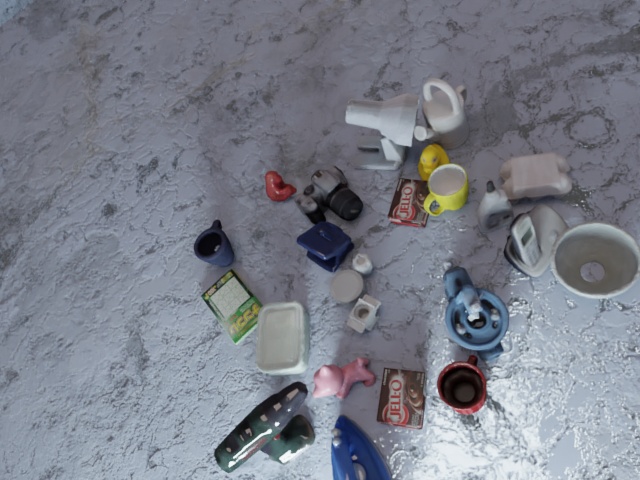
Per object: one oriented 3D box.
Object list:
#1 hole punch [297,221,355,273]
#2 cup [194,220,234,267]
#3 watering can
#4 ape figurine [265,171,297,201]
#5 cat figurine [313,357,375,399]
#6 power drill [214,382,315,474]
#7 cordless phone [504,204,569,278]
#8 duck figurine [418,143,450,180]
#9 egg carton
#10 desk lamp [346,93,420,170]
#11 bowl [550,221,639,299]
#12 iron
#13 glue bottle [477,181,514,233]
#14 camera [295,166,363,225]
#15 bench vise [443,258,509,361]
[{"bbox_3d":[0.013,0.005,1.370,0.108,0.091,0.101,31,78,31],"label":"hole punch"},{"bbox_3d":[-0.259,0.016,1.466,0.091,0.095,0.118,-2,63,20],"label":"cup"},{"bbox_3d":[0.293,-0.305,1.368,0.100,0.194,0.173,11,68,26],"label":"watering can"},{"bbox_3d":[-0.114,-0.148,1.500,0.076,0.092,0.077,-26,57,7],"label":"ape figurine"},{"bbox_3d":[0.041,0.283,1.194,0.128,0.118,0.067,-30,57,4],"label":"cat figurine"},{"bbox_3d":[-0.089,0.378,1.139,0.229,0.209,0.075,-38,57,-2],"label":"power drill"},{"bbox_3d":[0.438,-0.020,1.165,0.093,0.185,0.148,30,77,31],"label":"cordless phone"},{"bbox_3d":[0.270,-0.195,1.382,0.077,0.086,0.104,2,64,22],"label":"duck figurine"},{"bbox_3d":[0.480,-0.138,1.281,0.150,0.070,0.107,-6,61,18],"label":"egg carton"},{"bbox_3d":[0.155,-0.263,1.386,0.202,0.214,0.118,3,65,22],"label":"desk lamp"},{"bbox_3d":[0.551,0.050,1.150,0.167,0.075,0.167,-9,61,16],"label":"bowl"},{"bbox_3d":[0.062,0.443,1.087,0.118,0.142,0.258,-26,57,6],"label":"iron"},{"bbox_3d":[0.372,-0.078,1.228,0.078,0.173,0.037,-22,58,9],"label":"glue bottle"},{"bbox_3d":[0.028,-0.100,1.415,0.143,0.101,0.136,-44,57,-6],"label":"camera"},{"bbox_3d":[0.281,0.123,1.127,0.121,0.220,0.206,-39,57,-2],"label":"bench vise"}]
